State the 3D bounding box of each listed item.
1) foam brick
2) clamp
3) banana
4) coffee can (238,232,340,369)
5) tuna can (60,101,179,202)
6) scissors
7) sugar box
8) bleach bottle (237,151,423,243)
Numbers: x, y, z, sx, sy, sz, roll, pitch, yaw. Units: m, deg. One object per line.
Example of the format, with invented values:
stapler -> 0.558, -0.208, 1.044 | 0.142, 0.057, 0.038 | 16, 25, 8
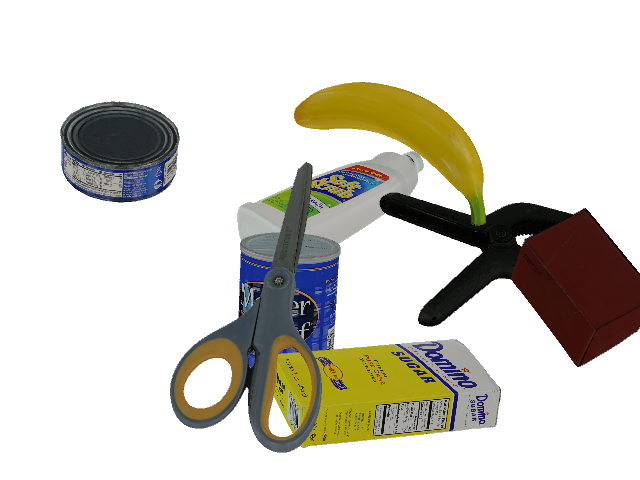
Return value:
foam brick -> 0.169, 0.030, 0.690 | 0.051, 0.078, 0.053 | -25, -28, -16
clamp -> 0.170, 0.013, 1.034 | 0.210, 0.164, 0.036 | -2, -42, -5
banana -> 0.055, -0.084, 0.824 | 0.198, 0.070, 0.037 | 34, 22, 33
coffee can -> -0.034, 0.071, 1.099 | 0.103, 0.140, 0.103 | 3, 14, -1
tuna can -> -0.148, -0.066, 0.788 | 0.086, 0.034, 0.086 | 6, 38, -5
scissors -> -0.044, 0.036, 0.645 | 0.096, 0.202, 0.016 | -7, -36, 1
sugar box -> 0.055, 0.127, 0.913 | 0.176, 0.048, 0.093 | -6, 25, -16
bleach bottle -> 0.025, -0.052, 1.302 | 0.250, 0.068, 0.103 | -30, 44, -33
